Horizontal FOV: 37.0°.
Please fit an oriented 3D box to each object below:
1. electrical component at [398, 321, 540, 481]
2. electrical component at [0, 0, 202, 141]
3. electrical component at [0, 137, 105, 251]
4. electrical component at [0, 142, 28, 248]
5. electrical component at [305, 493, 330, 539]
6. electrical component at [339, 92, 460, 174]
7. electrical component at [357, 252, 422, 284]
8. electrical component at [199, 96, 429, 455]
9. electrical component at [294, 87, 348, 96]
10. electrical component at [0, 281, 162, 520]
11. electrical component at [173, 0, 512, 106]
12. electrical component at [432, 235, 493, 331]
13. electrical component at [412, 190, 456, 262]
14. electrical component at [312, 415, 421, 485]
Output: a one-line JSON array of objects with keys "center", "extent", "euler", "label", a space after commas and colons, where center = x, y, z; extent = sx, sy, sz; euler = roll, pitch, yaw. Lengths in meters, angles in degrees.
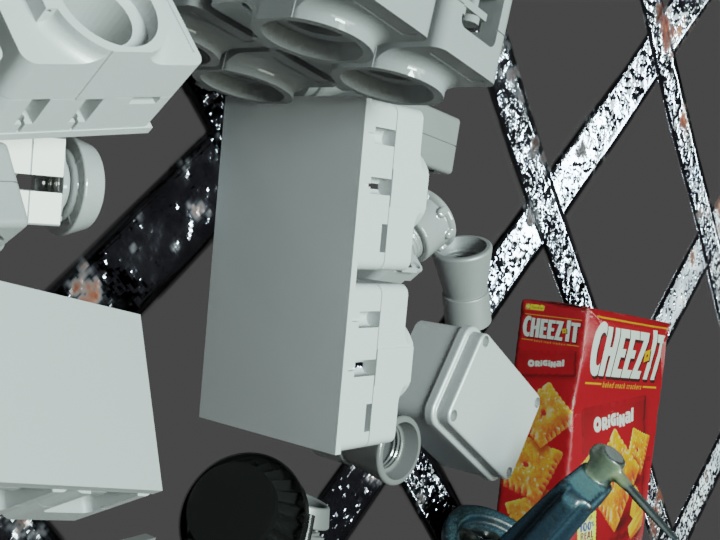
[{"center": [0.077, 0.096, 0.786], "extent": [0.113, 0.057, 0.078], "euler": [47, 60, -43], "label": "electrical component"}, {"center": [-0.164, -0.111, 0.423], "extent": [0.186, 0.060, 0.105], "euler": [-12, 69, -49], "label": "electrical component"}, {"center": [-0.153, -0.041, 0.499], "extent": [0.055, 0.048, 0.066], "euler": [2, 95, -43], "label": "electrical component"}, {"center": [-0.185, -0.040, 0.451], "extent": [0.047, 0.066, 0.076], "euler": [-3, 70, -50], "label": "electrical component"}, {"center": [-0.047, 0.165, 0.658], "extent": [0.066, 0.048, 0.055], "euler": [23, 86, -49], "label": "electrical component"}, {"center": [0.024, -0.108, 0.698], "extent": [0.083, 0.047, 0.075], "euler": [12, 87, -50], "label": "electrical component"}, {"center": [0.000, 0.000, 0.663], "extent": [0.042, 0.064, 0.081], "euler": [2, 53, -50], "label": "electrical component"}, {"center": [-0.026, -0.001, 0.610], "extent": [0.060, 0.105, 0.186], "euler": [1, 95, -50], "label": "electrical component"}, {"center": [-0.034, -0.119, 0.632], "extent": [0.078, 0.040, 0.040], "euler": [-24, 114, -46], "label": "electrical component"}, {"center": [-0.164, 0.057, 0.463], "extent": [0.150, 0.062, 0.089], "euler": [21, 52, -55], "label": "electrical component"}, {"center": [-0.034, -0.126, 0.516], "extent": [0.105, 0.186, 0.060], "euler": [20, 80, -50], "label": "electrical component"}, {"center": [0.077, 0.013, 0.787], "extent": [0.044, 0.044, 0.065], "euler": [-33, 125, -43], "label": "electrical component"}, {"center": [0.031, -0.023, 0.723], "extent": [0.062, 0.048, 0.048], "euler": [-39, 124, -31], "label": "electrical component"}, {"center": [0.000, 0.109, 0.690], "extent": [0.044, 0.065, 0.044], "euler": [-12, 105, -49], "label": "electrical component"}]
